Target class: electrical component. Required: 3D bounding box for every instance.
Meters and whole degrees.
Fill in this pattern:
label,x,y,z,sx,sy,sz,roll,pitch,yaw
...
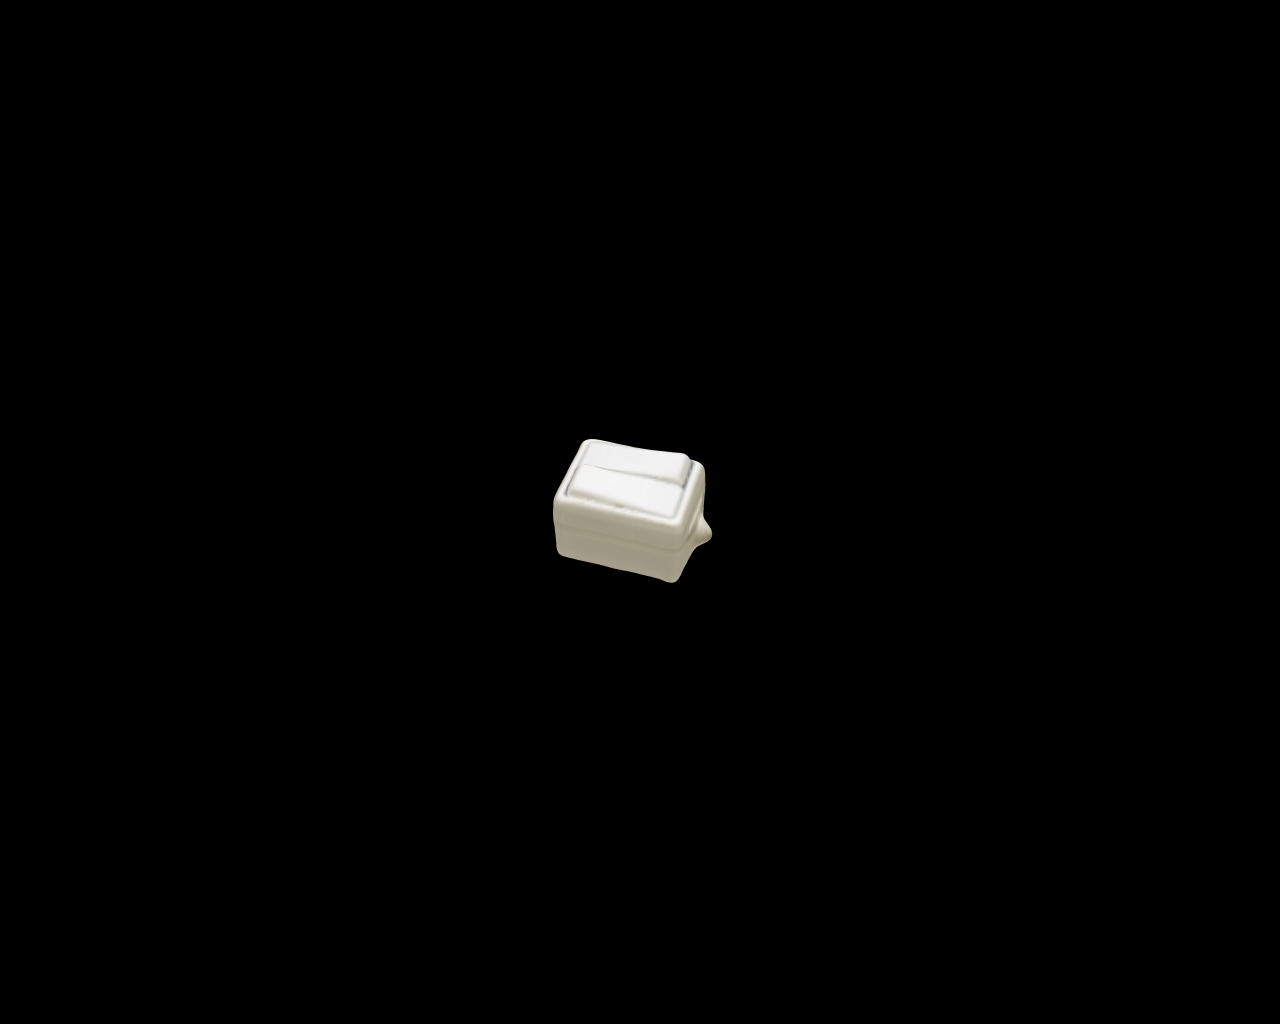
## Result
label,x,y,z,sx,sy,sz,roll,pitch,yaw
electrical component,0.001,-0.003,0.650,0.096,0.061,0.062,13,47,12
